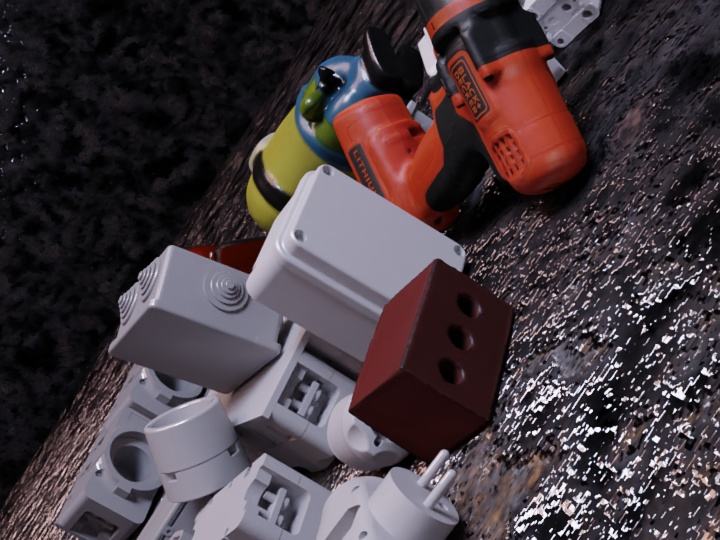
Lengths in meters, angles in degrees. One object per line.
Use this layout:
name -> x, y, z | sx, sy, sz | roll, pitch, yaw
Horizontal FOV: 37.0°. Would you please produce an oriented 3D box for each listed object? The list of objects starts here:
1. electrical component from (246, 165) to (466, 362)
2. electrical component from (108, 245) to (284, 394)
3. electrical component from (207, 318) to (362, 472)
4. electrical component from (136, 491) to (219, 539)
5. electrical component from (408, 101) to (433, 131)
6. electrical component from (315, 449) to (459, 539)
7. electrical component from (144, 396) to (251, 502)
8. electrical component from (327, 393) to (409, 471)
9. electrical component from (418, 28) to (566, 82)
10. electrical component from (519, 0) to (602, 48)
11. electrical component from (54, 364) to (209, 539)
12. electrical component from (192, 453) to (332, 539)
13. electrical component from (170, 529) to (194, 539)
electrical component -> 0.000, 0.000, 0.640 | 0.057, 0.113, 0.078 | -48, 16, 44
electrical component -> -0.104, 0.033, 0.699 | 0.100, 0.100, 0.048 | -40, 35, 52
electrical component -> -0.050, 0.081, 0.741 | 0.186, 0.060, 0.105 | -31, 29, 61
electrical component -> -0.105, 0.173, 0.726 | 0.096, 0.062, 0.061 | -57, 13, -1
electrical component -> 0.024, -0.074, 0.858 | 0.100, 0.048, 0.099 | -33, 27, 60
electrical component -> 0.017, 0.114, 0.470 | 0.079, 0.043, 0.077 | -55, 14, 11
electrical component -> -0.102, 0.109, 0.664 | 0.055, 0.047, 0.055 | -21, 8, 3
electrical component -> 0.002, 0.087, 0.582 | 0.062, 0.043, 0.043 | -36, 25, 59
electrical component -> 0.087, -0.147, 0.743 | 0.057, 0.078, 0.113 | -50, 15, 17
electrical component -> 0.140, -0.191, 0.733 | 0.081, 0.042, 0.063 | -42, 22, 49
electrical component -> -0.151, 0.142, 0.860 | 0.060, 0.105, 0.186 | -47, 17, 36
electrical component -> -0.057, 0.153, 0.614 | 0.089, 0.056, 0.050 | -44, 19, 43
electrical component -> -0.103, 0.206, 0.651 | 0.058, 0.057, 0.078 | -35, 26, 58
